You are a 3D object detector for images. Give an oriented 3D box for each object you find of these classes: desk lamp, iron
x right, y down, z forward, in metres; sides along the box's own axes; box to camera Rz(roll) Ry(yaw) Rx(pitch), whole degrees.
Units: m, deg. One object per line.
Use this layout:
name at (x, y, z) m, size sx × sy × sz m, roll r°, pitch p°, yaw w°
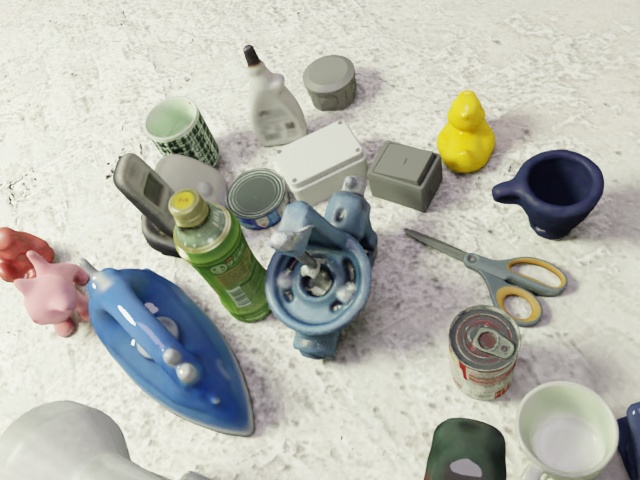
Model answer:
desk lamp at (-0.163, 0.242, 0.523) m, size 0.202 × 0.214 × 0.118 m, roll 13°, pitch 63°, yaw 21°
iron at (-0.178, 0.116, 0.649) m, size 0.257 × 0.142 × 0.119 m, roll 36°, pitch 73°, yaw 29°

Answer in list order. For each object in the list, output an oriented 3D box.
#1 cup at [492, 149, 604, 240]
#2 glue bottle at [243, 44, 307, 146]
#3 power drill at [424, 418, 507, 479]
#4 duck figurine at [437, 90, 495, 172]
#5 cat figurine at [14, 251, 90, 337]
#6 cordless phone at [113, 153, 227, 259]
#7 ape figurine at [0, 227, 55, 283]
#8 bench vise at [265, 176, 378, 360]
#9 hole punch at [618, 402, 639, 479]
cup at (0.260, -0.041, 0.667) m, size 0.117 × 0.095 × 0.091 m, roll -6°, pitch 58°, yaw 10°
glue bottle at (-0.073, -0.203, 0.802) m, size 0.078 × 0.173 × 0.037 m, roll -9°, pitch 57°, yaw 9°
power drill at (0.107, 0.267, 0.445) m, size 0.075 × 0.209 × 0.229 m, roll 4°, pitch 60°, yaw 16°
duck figurine at (0.192, -0.149, 0.756) m, size 0.077 × 0.086 × 0.104 m, roll 2°, pitch 59°, yaw 15°
cat figurine at (-0.345, 0.065, 0.736) m, size 0.067 × 0.118 × 0.127 m, roll -32°, pitch 57°, yaw -6°
cordless phone at (-0.195, -0.070, 0.742) m, size 0.094 × 0.185 × 0.147 m, roll -6°, pitch 58°, yaw 10°
ape figurine at (-0.422, 0.016, 0.801) m, size 0.078 × 0.092 × 0.076 m, roll -21°, pitch 56°, yaw 1°
bench vise at (-0.006, 0.003, 0.630) m, size 0.121 × 0.220 × 0.207 m, roll -5°, pitch 58°, yaw 11°
hole punch at (0.331, 0.193, 0.507) m, size 0.108 × 0.091 × 0.101 m, roll -9°, pitch 57°, yaw 8°
